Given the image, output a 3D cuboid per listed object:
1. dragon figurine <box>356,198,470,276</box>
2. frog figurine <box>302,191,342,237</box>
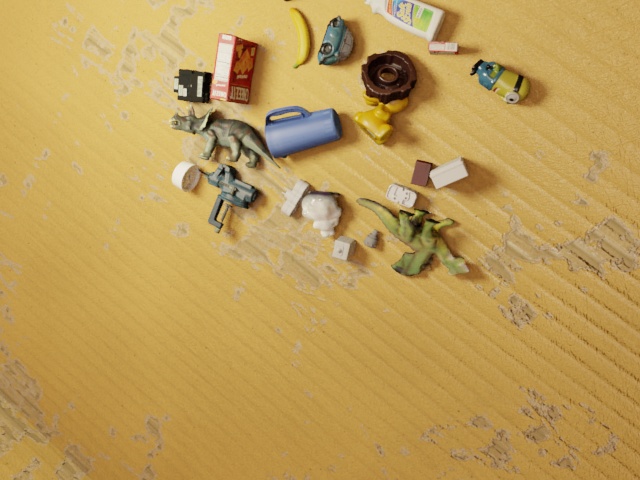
[{"bbox_3d":[0.297,0.014,1.700,0.411,0.124,0.239,17,112,15],"label":"dragon figurine"},{"bbox_3d":[0.005,-0.089,1.759,0.137,0.122,0.160,2,89,-3],"label":"frog figurine"}]
